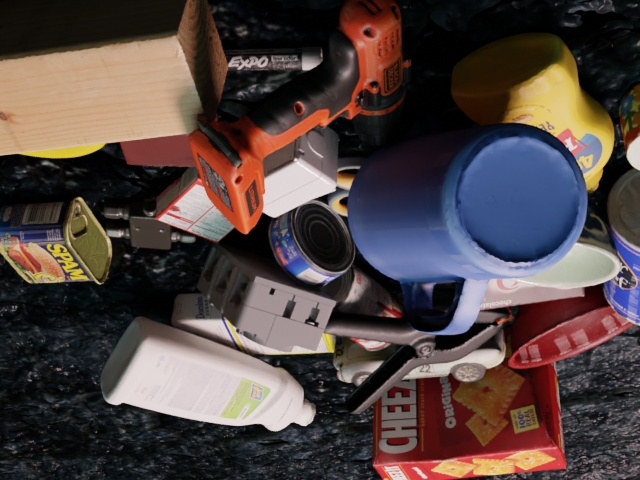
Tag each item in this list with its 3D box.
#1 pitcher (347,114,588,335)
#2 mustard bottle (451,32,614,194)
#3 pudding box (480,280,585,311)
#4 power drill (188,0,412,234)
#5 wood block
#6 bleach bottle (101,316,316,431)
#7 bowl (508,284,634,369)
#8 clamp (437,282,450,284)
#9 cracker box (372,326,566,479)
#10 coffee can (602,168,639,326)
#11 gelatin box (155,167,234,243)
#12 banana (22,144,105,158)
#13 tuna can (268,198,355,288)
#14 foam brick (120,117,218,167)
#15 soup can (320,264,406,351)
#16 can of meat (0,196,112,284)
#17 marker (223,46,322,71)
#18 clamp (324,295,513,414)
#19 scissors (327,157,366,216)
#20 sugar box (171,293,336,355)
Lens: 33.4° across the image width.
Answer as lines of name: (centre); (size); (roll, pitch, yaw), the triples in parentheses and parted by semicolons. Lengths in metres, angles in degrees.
pitcher: (0.111, -0.016, 0.841); (0.149, 0.145, 0.243); (51, 172, -7)
mustard bottle: (0.193, -0.094, 0.899); (0.096, 0.058, 0.191); (-14, 145, 30)
pudding box: (0.200, 0.017, 1.044); (0.113, 0.039, 0.090); (-7, 115, 2)
power drill: (-0.008, -0.090, 0.836); (0.187, 0.057, 0.184); (-41, 156, -14)
wood block: (-0.186, -0.132, 0.821); (0.206, 0.090, 0.091); (-5, 133, 12)
bleach bottle: (-0.118, 0.173, 1.235); (0.250, 0.068, 0.103); (24, 109, -28)
bowl: (0.267, 0.080, 1.143); (0.162, 0.055, 0.162); (-18, 157, -8)
clamp: (0.147, 0.027, 1.112); (0.171, 0.039, 0.120); (1, 143, -1)
cracker box: (0.171, 0.191, 1.253); (0.214, 0.164, 0.072); (-9, 144, 17)
coffee can: (0.321, 0.006, 1.007); (0.103, 0.103, 0.140); (-4, 147, 10)
gelatin box: (-0.108, -0.038, 1.035); (0.073, 0.030, 0.089); (21, 143, -29)
banana: (-0.273, -0.105, 0.935); (0.197, 0.037, 0.070); (9, 147, -8)
tuna can: (-0.007, 0.001, 1.038); (0.086, 0.086, 0.034); (26, 139, -32)
foam brick: (-0.130, -0.098, 0.921); (0.078, 0.051, 0.053); (2, 150, 1)
soup can: (0.038, 0.070, 1.160); (0.069, 0.068, 0.102); (-20, 140, 31)
can of meat: (-0.272, 0.003, 1.088); (0.084, 0.057, 0.102); (-2, 147, 13)
marker: (-0.059, -0.147, 0.869); (0.121, 0.020, 0.020); (0, 148, 5)
clamp: (0.101, 0.102, 1.139); (0.210, 0.036, 0.164); (-23, 136, 5)
scissors: (0.095, -0.037, 1.037); (0.201, 0.016, 0.096); (15, 147, -19)
sugar box: (-0.074, 0.096, 1.231); (0.176, 0.048, 0.093); (0, 148, 12)
